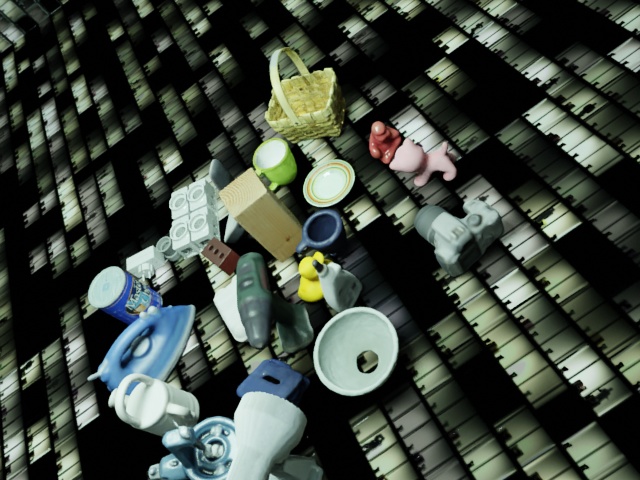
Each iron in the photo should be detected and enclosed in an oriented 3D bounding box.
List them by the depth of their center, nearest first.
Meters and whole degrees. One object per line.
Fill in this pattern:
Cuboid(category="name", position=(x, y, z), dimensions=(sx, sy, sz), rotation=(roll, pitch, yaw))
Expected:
Cuboid(category="iron", position=(-0.391, 0.229, 1.264), dimensions=(0.118, 0.142, 0.258), rotation=(22, 73, 36))

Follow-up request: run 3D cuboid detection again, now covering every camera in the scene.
Cuboid(category="camera", position=(0.255, -0.027, 1.104), dimensions=(0.143, 0.101, 0.136), rotation=(-44, 51, -2))

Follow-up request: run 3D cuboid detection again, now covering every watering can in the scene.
Cuboid(category="watering can", position=(-0.342, 0.331, 1.141), dimensions=(0.172, 0.195, 0.101), rotation=(-20, 54, 16))

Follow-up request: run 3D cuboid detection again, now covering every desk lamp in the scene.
Cuboid(category="desk lamp", position=(-0.079, 0.380, 0.958), dimensions=(0.117, 0.214, 0.203), rotation=(-2, 60, 27))

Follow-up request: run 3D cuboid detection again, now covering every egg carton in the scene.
Cuboid(category="egg carton", position=(-0.163, 0.145, 1.241), dimensions=(0.107, 0.070, 0.150), rotation=(-41, 51, 0))

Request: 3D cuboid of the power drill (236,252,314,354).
Cuboid(category="power drill", position=(-0.093, 0.141, 1.116), dimensions=(0.075, 0.209, 0.229), rotation=(-29, 52, 10))

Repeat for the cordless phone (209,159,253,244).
Cuboid(category="cordless phone", position=(-0.216, -0.089, 1.340), dimensions=(0.094, 0.186, 0.147), rotation=(-10, 57, 23))

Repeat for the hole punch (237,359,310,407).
Cuboid(category="hole punch", position=(-0.091, 0.282, 1.104), dimensions=(0.108, 0.091, 0.101), rotation=(14, 69, 34))

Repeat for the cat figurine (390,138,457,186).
Cuboid(category="cat figurine", position=(0.214, -0.172, 1.205), dimensions=(0.127, 0.118, 0.067), rotation=(-14, 56, 20))

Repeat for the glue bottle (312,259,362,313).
Cuboid(category="glue bottle", position=(0.026, 0.080, 1.113), dimensions=(0.037, 0.174, 0.078), rotation=(19, 72, 35))

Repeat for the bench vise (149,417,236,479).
Cuboid(category="bench vise", position=(-0.228, 0.395, 1.024), dimensions=(0.207, 0.220, 0.121), rotation=(-38, 51, 3))

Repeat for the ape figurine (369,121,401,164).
Cuboid(category="ape figurine", position=(0.141, -0.231, 1.297), dimensions=(0.077, 0.092, 0.076), rotation=(-25, 52, 13))

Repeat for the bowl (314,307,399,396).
Cuboid(category="bowl", position=(0.077, 0.215, 1.067), dimensions=(0.167, 0.075, 0.167), rotation=(-13, 56, 21))

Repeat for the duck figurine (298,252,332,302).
Cuboid(category="duck figurine", position=(-0.016, 0.073, 1.197), dimensions=(0.077, 0.086, 0.105), rotation=(25, 75, 37))

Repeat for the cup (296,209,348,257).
Cuboid(category="cup", position=(0.011, 0.004, 1.219), dimensions=(0.118, 0.095, 0.091), rotation=(-41, 51, 0))
